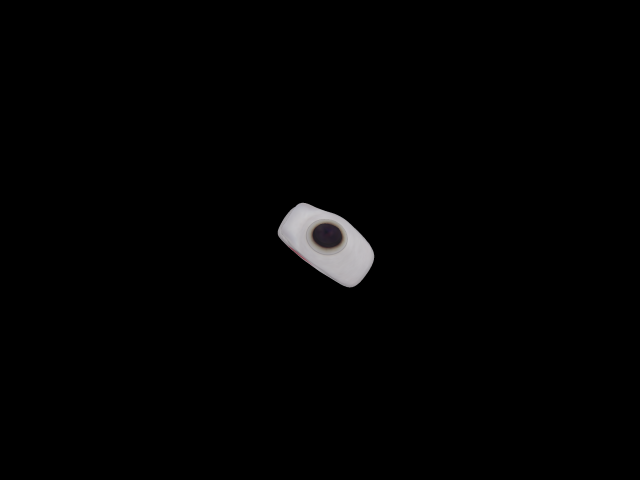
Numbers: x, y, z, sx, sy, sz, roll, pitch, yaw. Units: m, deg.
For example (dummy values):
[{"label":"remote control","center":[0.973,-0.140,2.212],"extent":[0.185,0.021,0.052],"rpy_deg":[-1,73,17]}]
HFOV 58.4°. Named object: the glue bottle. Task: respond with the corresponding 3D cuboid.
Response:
[{"label":"glue bottle","center":[0.004,0.001,0.400],"extent":[0.078,0.173,0.037],"rpy_deg":[32,86,3]}]
